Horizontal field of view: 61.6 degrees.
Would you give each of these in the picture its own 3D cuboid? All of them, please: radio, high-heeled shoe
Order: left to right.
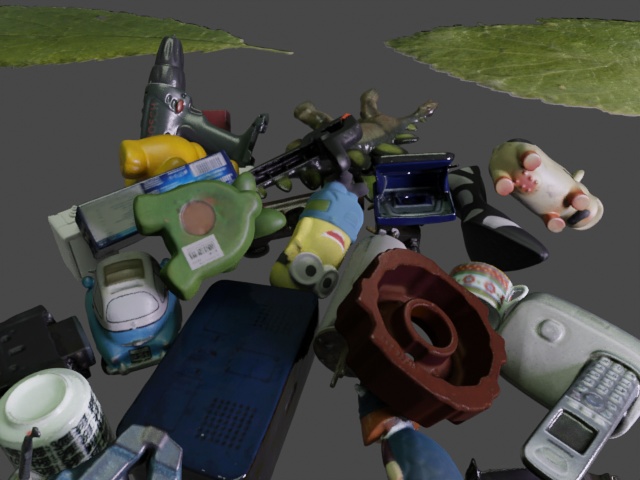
[{"bbox_3d":[-0.089,0.142,0.540,0.131,0.073,0.230,9,37,13],"label":"radio"},{"bbox_3d":[0.243,-0.040,0.738,0.145,0.086,0.249,-38,32,-16],"label":"high-heeled shoe"}]

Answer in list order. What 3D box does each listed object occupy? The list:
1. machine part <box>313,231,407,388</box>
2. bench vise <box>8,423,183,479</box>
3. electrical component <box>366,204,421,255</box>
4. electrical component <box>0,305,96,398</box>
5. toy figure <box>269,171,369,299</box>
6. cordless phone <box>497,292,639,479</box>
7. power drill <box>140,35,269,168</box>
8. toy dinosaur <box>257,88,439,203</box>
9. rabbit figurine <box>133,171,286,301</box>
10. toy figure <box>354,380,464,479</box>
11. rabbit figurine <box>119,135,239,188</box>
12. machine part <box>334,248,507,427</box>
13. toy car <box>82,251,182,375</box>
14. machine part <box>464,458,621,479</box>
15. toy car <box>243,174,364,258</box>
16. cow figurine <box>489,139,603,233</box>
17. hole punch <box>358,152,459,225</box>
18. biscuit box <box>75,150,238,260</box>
[{"bbox_3d":[0.054,0.071,0.624,0.079,0.079,0.243,11,39,14],"label":"machine part"},{"bbox_3d":[-0.131,0.249,0.334,0.223,0.129,0.241,34,49,-12],"label":"bench vise"},{"bbox_3d":[0.104,-0.018,0.762,0.078,0.045,0.102,4,38,7],"label":"electrical component"},{"bbox_3d":[-0.310,0.133,0.562,0.134,0.058,0.115,-25,46,-27],"label":"electrical component"},{"bbox_3d":[0.002,0.000,0.678,0.082,0.089,0.180,26,63,-6],"label":"toy figure"},{"bbox_3d":[0.217,0.143,0.513,0.184,0.088,0.147,-29,47,-36],"label":"cordless phone"},{"bbox_3d":[-0.192,-0.203,0.889,0.207,0.232,0.086,17,0,-8],"label":"power drill"},{"bbox_3d":[0.029,-0.143,0.879,0.471,0.104,0.199,-26,48,-23],"label":"toy dinosaur"},{"bbox_3d":[-0.130,-0.017,0.636,0.159,0.170,0.121,-36,89,-14],"label":"rabbit figurine"},{"bbox_3d":[0.074,0.186,0.493,0.058,0.064,0.155,-46,40,6],"label":"toy figure"},{"bbox_3d":[-0.200,-0.064,0.793,0.162,0.121,0.173,-12,53,-29],"label":"rabbit figurine"},{"bbox_3d":[0.099,0.093,0.525,0.179,0.056,0.179,21,40,-19],"label":"machine part"},{"bbox_3d":[-0.216,0.068,0.609,0.109,0.102,0.162,-13,38,-14],"label":"toy car"},{"bbox_3d":[0.193,0.227,0.458,0.139,0.039,0.084,7,45,6],"label":"machine part"},{"bbox_3d":[-0.027,-0.035,0.744,0.202,0.089,0.053,-13,21,-16],"label":"toy car"},{"bbox_3d":[0.322,-0.074,0.763,0.195,0.085,0.127,30,30,-18],"label":"cow figurine"},{"bbox_3d":[0.124,-0.067,0.728,0.142,0.092,0.116,-6,2,7],"label":"hole punch"},{"bbox_3d":[-0.200,-0.048,0.683,0.203,0.063,0.059,-28,89,-30],"label":"biscuit box"}]
